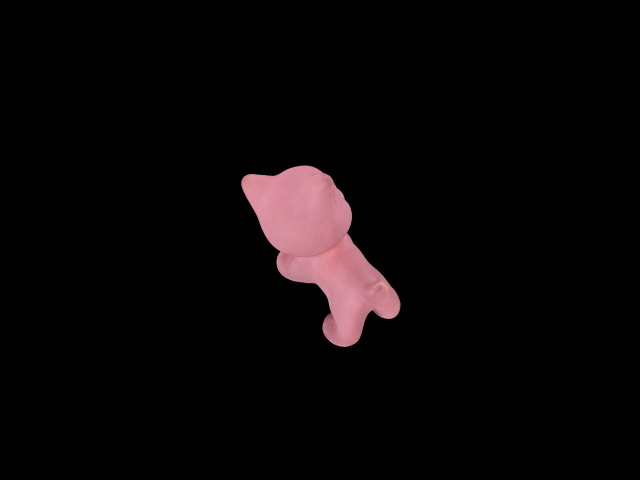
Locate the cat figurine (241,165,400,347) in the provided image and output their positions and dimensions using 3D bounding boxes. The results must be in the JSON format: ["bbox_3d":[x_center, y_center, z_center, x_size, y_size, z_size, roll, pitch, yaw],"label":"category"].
[{"bbox_3d":[0.004,0.001,0.400,0.067,0.118,0.127,-36,71,-14],"label":"cat figurine"}]
